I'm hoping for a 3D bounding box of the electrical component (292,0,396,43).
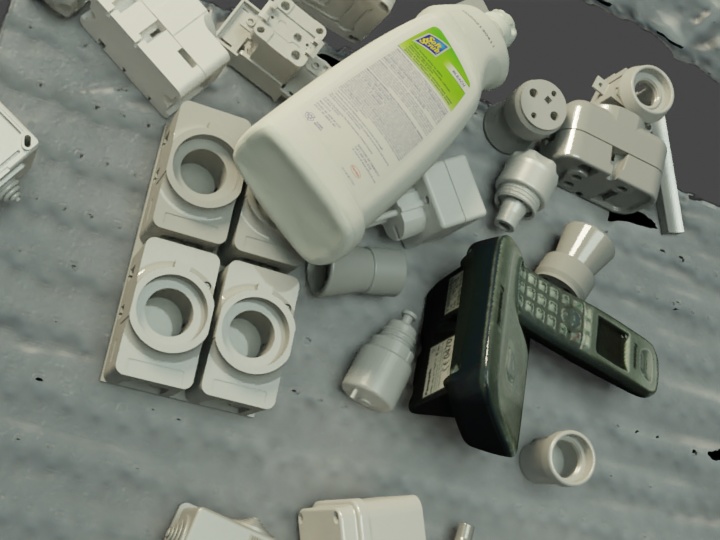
[{"bbox_3d":[-0.024,-0.228,0.786,0.113,0.078,0.057,29,71,-14],"label":"electrical component"}]

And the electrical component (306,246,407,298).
[{"bbox_3d":[0.000,0.000,0.764,0.065,0.044,0.044,5,76,-26],"label":"electrical component"}]

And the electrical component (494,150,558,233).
[{"bbox_3d":[0.124,-0.058,0.827,0.043,0.043,0.062,34,69,-12],"label":"electrical component"}]

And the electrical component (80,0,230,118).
[{"bbox_3d":[-0.138,-0.161,0.738,0.089,0.050,0.056,49,65,-6],"label":"electrical component"}]

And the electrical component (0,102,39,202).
[{"bbox_3d":[-0.247,-0.075,0.666,0.096,0.061,0.061,46,66,-7],"label":"electrical component"}]

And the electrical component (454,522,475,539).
[{"bbox_3d":[0.067,0.206,0.747,0.035,0.035,0.061,23,67,-16],"label":"electrical component"}]

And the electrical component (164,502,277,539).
[{"bbox_3d":[-0.086,0.203,0.675,0.100,0.048,0.099,28,69,-15],"label":"electrical component"}]

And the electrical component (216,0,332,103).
[{"bbox_3d":[-0.058,-0.159,0.763,0.081,0.064,0.042,36,66,-11],"label":"electrical component"}]

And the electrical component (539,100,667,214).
[{"bbox_3d":[0.194,-0.093,0.858,0.095,0.054,0.059,23,70,-16],"label":"electrical component"}]

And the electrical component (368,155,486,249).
[{"bbox_3d":[0.038,-0.044,0.775,0.077,0.066,0.047,-18,85,-25],"label":"electrical component"}]

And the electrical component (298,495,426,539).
[{"bbox_3d":[0.003,0.205,0.696,0.057,0.078,0.113,-1,78,-26],"label":"electrical component"}]

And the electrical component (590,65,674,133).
[{"bbox_3d":[0.223,-0.138,0.880,0.066,0.055,0.048,36,67,-12],"label":"electrical component"}]

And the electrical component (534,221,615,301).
[{"bbox_3d":[0.165,-0.003,0.830,0.045,0.045,0.055,42,66,-9],"label":"electrical component"}]

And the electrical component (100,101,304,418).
[{"bbox_3d":[-0.094,-0.007,0.715,0.105,0.060,0.186,16,72,-18],"label":"electrical component"}]

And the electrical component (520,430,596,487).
[{"bbox_3d":[0.143,0.139,0.787,0.040,0.046,0.040,5,76,-22],"label":"electrical component"}]

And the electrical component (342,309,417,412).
[{"bbox_3d":[0.018,0.063,0.756,0.040,0.040,0.078,34,67,-12],"label":"electrical component"}]

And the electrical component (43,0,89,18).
[{"bbox_3d":[-0.208,-0.204,0.723,0.062,0.043,0.043,41,66,-8],"label":"electrical component"}]

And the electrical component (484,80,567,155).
[{"bbox_3d":[0.129,-0.119,0.837,0.045,0.055,0.045,5,76,-22],"label":"electrical component"}]
